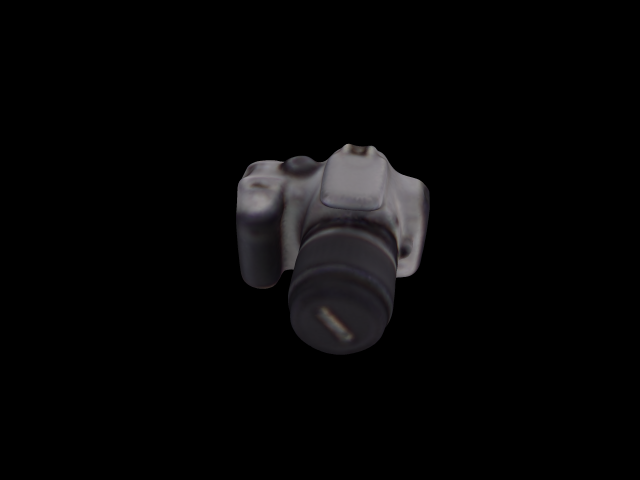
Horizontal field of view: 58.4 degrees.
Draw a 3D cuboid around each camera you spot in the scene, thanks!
[{"bbox_3d":[0.004,0.001,0.400,0.143,0.101,0.137,5,40,6],"label":"camera"}]
